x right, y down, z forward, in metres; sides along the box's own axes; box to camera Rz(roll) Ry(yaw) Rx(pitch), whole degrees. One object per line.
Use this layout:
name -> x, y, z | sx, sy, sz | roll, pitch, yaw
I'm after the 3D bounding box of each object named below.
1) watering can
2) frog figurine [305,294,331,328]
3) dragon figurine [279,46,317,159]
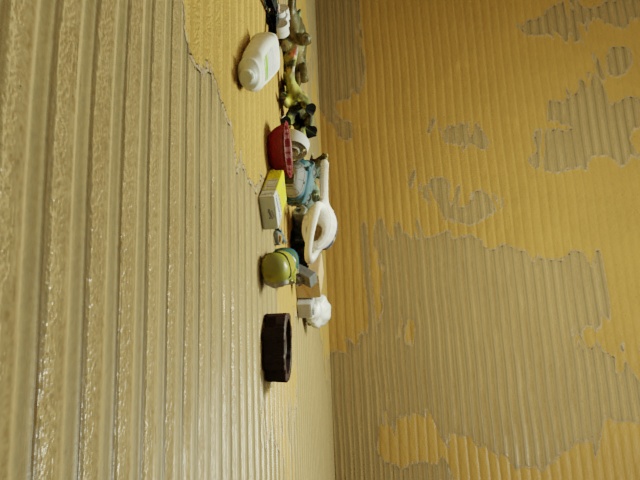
watering can -> 0.005, -0.089, 1.763 | 0.223, 0.104, 0.349 | 26, 75, -78
frog figurine -> -0.009, 0.284, 2.077 | 0.157, 0.122, 0.139 | 116, -8, -74
dragon figurine -> -0.084, -0.465, 1.787 | 0.400, 0.122, 0.249 | 90, -7, -46
